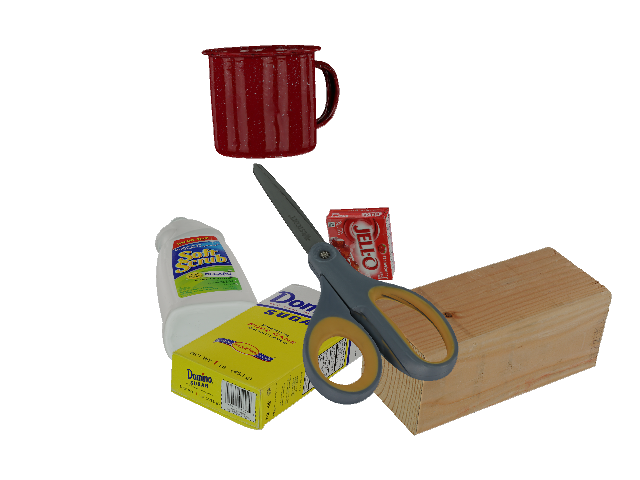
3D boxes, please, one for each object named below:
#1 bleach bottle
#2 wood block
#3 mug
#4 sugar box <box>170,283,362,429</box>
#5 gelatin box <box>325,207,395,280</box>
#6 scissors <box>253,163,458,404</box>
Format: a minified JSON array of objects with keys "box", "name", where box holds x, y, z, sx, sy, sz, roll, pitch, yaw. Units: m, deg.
[{"box":[-0.137,0.038,1.141,0.102,0.068,0.251,-5,26,-16],"name":"bleach bottle"},{"box":[0.149,0.086,0.966,0.205,0.090,0.091,-15,36,-26],"name":"wood block"},{"box":[-0.035,-0.112,0.845,0.117,0.081,0.093,-12,16,-36],"name":"mug"},{"box":[-0.037,0.094,0.919,0.093,0.048,0.175,20,30,27],"name":"sugar box"},{"box":[0.049,0.005,1.291,0.073,0.089,0.030,-1,29,14],"name":"gelatin box"},{"box":[-0.007,0.026,0.642,0.096,0.016,0.202,-35,56,-28],"name":"scissors"}]
